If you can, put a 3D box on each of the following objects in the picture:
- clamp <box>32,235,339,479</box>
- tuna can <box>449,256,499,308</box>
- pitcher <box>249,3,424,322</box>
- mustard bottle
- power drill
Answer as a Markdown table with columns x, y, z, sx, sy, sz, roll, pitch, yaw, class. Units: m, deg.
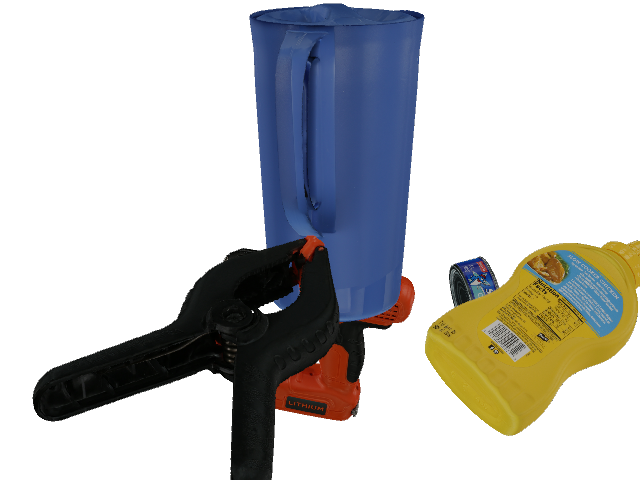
| x | y | z | sx | sy | sz | roll | pitch | yaw | class |
| --- | --- | --- | --- | --- | --- | --- | --- | --- | --- |
| -0.036 | 0.056 | 0.510 | 0.120 | 0.039 | 0.171 | 31 | 48 | 25 | clamp |
| 0.169 | 0.063 | 1.160 | 0.033 | 0.086 | 0.086 | -14 | 2 | -7 | tuna can |
| 0.008 | -0.060 | 0.838 | 0.149 | 0.243 | 0.145 | -9 | 20 | -26 | pitcher |
| 0.176 | 0.055 | 0.791 | 0.191 | 0.096 | 0.058 | -33 | -30 | -23 | mustard bottle |
| -0.014 | 0.092 | 1.053 | 0.184 | 0.188 | 0.057 | 12 | 41 | -1 | power drill |
